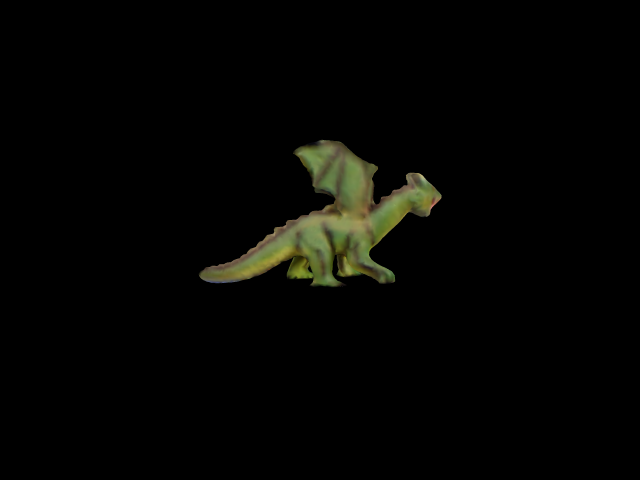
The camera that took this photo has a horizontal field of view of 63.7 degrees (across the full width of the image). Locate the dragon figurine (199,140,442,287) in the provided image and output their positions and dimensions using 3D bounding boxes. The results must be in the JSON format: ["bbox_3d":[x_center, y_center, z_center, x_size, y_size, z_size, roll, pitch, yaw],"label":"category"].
[{"bbox_3d":[0.003,-0.043,0.850,0.410,0.241,0.123,-1,8,-5],"label":"dragon figurine"}]
